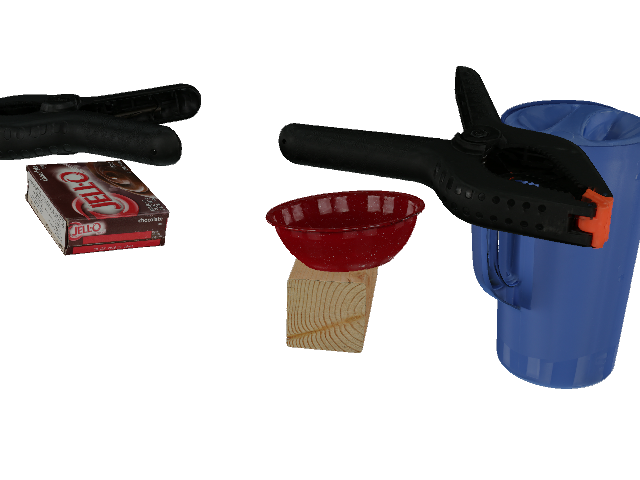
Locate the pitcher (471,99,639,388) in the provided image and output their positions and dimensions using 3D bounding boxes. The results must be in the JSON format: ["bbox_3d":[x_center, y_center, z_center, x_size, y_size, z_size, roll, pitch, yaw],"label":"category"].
[{"bbox_3d":[0.209,0.006,0.940,0.149,0.243,0.145,5,23,11],"label":"pitcher"}]

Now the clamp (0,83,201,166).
[{"bbox_3d":[-0.161,-0.080,0.709,0.171,0.039,0.120,4,18,8],"label":"clamp"}]

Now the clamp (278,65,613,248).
[{"bbox_3d":[0.084,-0.048,0.648,0.164,0.036,0.210,-19,36,-23],"label":"clamp"}]

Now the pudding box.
[{"bbox_3d":[-0.193,-0.030,0.913,0.089,0.039,0.114,-5,27,-32],"label":"pudding box"}]

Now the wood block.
[{"bbox_3d":[0.019,0.047,1.298,0.091,0.090,0.206,4,23,6],"label":"wood block"}]

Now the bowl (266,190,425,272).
[{"bbox_3d":[0.027,-0.007,1.081,0.162,0.055,0.162,-5,15,1],"label":"bowl"}]
